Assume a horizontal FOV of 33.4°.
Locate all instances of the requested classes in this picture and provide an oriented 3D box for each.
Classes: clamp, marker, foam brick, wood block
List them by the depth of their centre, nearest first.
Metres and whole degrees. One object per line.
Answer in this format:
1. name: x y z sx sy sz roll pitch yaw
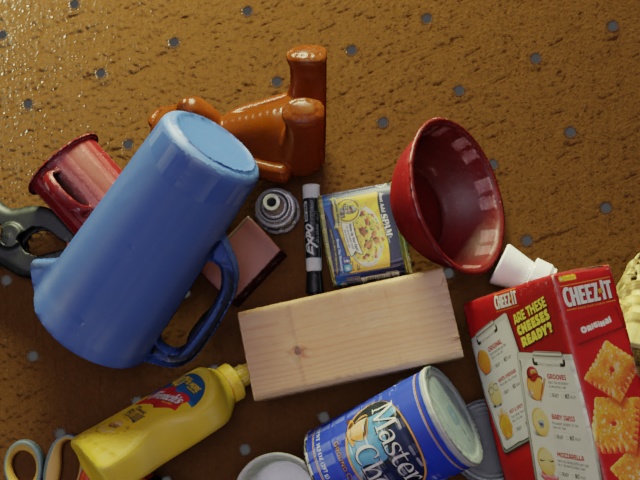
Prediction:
1. wood block: 0.031 0.096 1.067 0.206 0.090 0.091 -12 81 3
2. foam brick: -0.079 0.023 1.109 0.051 0.053 0.078 43 88 10
3. marker: -0.007 0.001 1.122 0.020 0.020 0.121 -3 81 5
4. clamp: -0.332 -0.012 1.147 0.171 0.039 0.120 2 86 3

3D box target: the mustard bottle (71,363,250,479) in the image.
1. mustard bottle: -0.147 0.178 1.063 0.191 0.096 0.058 -29 108 -24

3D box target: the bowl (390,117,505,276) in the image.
1. bowl: 0.119 -0.038 1.069 0.055 0.161 0.162 -18 77 39

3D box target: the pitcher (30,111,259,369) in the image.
1. pitcher: -0.156 0.004 1.040 0.243 0.149 0.145 -53 49 21

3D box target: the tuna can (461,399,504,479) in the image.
1. tuna can: 0.169 0.201 1.065 0.086 0.033 0.086 -1 81 5

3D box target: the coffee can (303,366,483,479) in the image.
1. coffee can: 0.070 0.197 1.022 0.140 0.102 0.103 -31 79 18

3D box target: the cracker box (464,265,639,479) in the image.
1. cracker box: 0.220 0.143 0.971 0.072 0.164 0.214 -8 81 -23

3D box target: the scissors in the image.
1. scissors: -0.299 0.295 1.105 0.096 0.016 0.202 15 83 9

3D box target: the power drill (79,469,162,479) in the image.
1. power drill: -0.183 0.330 1.068 0.184 0.057 0.187 21 81 12

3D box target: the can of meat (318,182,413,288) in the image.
1. can of meat: 0.047 -0.005 1.099 0.084 0.057 0.102 -10 80 5

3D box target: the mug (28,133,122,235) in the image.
1. mug: -0.246 -0.050 1.107 0.093 0.117 0.081 -44 85 10
